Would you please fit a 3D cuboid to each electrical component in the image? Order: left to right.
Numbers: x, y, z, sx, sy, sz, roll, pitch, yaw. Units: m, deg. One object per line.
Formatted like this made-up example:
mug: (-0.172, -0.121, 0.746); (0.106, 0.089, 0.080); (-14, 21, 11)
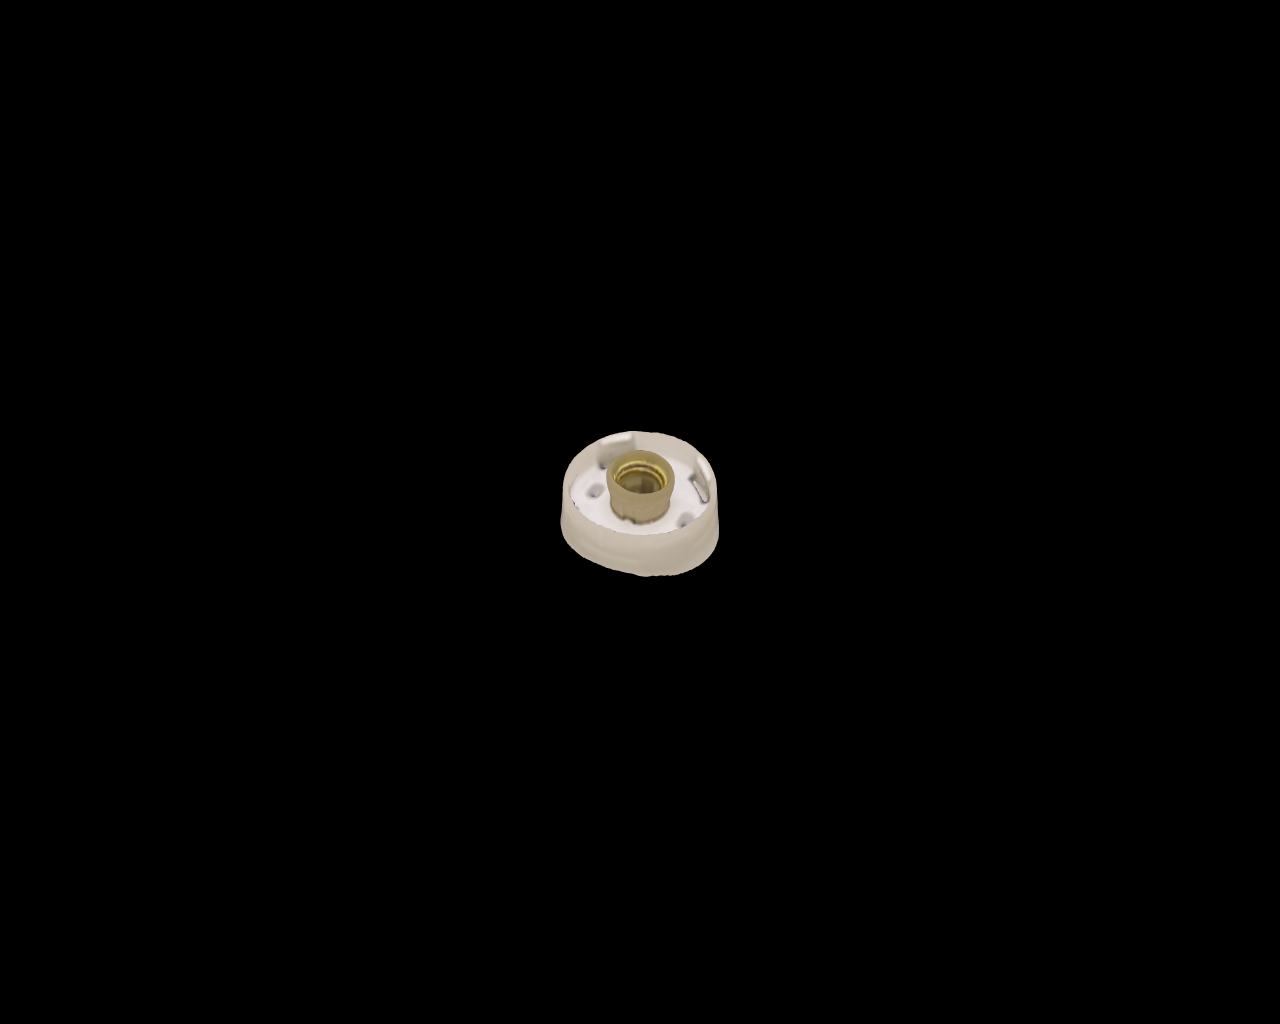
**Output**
electrical component: (0.001, -0.003, 0.650); (0.099, 0.099, 0.064); (0, -44, 0)
